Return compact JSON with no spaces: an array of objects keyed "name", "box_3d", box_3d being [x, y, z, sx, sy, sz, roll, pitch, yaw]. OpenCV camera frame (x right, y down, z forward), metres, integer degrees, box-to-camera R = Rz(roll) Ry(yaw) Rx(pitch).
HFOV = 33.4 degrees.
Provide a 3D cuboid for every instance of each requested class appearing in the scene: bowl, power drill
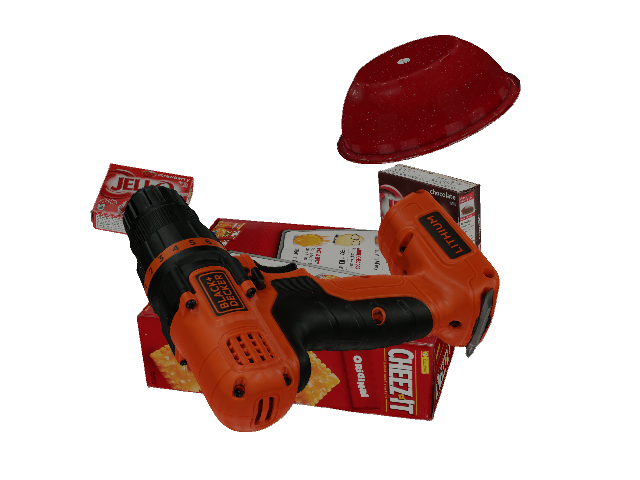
[{"name":"bowl","box_3d":[0.080,-0.126,0.885,0.162,0.055,0.162,-20,24,9]},{"name":"power drill","box_3d":[-0.008,0.020,0.618,0.187,0.057,0.184,-11,44,-24]}]

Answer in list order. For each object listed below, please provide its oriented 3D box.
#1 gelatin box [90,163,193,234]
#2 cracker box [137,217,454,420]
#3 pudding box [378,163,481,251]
[{"name":"gelatin box","box_3d":[-0.179,-0.039,1.080,0.089,0.073,0.030,10,-45,0]},{"name":"cracker box","box_3d":[-0.005,0.054,0.802,0.214,0.072,0.164,5,28,15]},{"name":"pudding box","box_3d":[0.110,-0.023,1.083,0.039,0.090,0.114,-25,29,-38]}]
